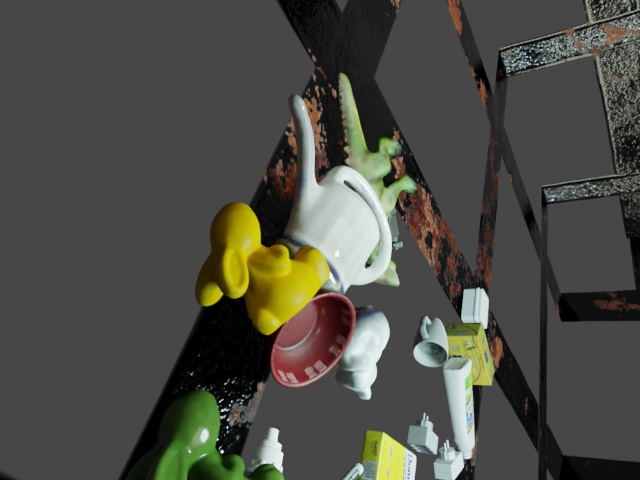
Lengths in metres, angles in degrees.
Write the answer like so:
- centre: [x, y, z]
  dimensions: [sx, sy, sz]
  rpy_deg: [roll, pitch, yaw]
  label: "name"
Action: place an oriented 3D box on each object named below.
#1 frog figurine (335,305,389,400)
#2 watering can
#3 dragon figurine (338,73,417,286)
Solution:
- centre: [0.073, 0.201, 0.903]
  dimensions: [0.137, 0.122, 0.160]
  rpy_deg: [0, 71, -77]
  label: "frog figurine"
- centre: [0.003, -0.042, 0.834]
  dimensions: [0.342, 0.104, 0.228]
  rpy_deg: [52, 56, -27]
  label: "watering can"
- centre: [0.064, -0.097, 0.985]
  dimensions: [0.247, 0.121, 0.406]
  rpy_deg: [-41, 109, -44]
  label: "dragon figurine"
